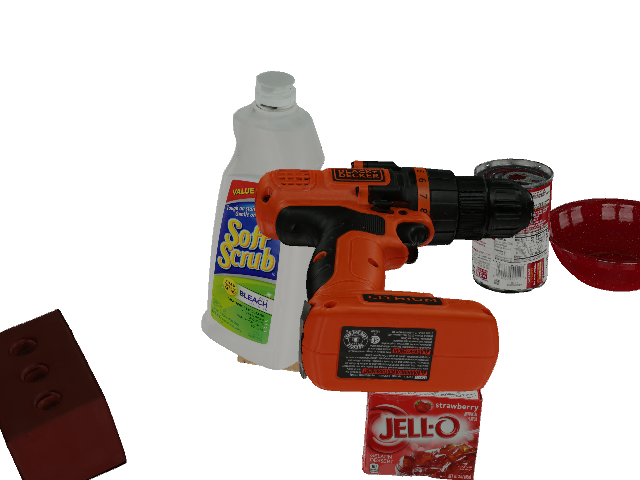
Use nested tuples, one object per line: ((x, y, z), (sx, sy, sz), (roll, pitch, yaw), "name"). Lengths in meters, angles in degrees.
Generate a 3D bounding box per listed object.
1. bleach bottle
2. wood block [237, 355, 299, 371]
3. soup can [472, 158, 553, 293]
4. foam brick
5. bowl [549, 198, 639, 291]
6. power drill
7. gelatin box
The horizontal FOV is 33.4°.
((-0.046, -0.019, 0.860), (0.103, 0.251, 0.068), (25, 40, 29), "bleach bottle")
((-0.056, 0.063, 1.467), (0.090, 0.206, 0.090), (9, 21, 6), "wood block")
((0.168, -0.013, 0.937), (0.068, 0.102, 0.068), (-2, 24, 1), "soup can")
((-0.143, 0.086, 0.559), (0.053, 0.051, 0.078), (-23, 42, -18), "foam brick")
((0.321, 0.010, 1.159), (0.162, 0.055, 0.162), (-2, 27, 1), "bowl")
((0.053, 0.014, 0.642), (0.184, 0.057, 0.187), (-1, 30, -3), "power drill")
((0.079, 0.149, 0.840), (0.089, 0.073, 0.030), (4, 20, 2), "gelatin box")
